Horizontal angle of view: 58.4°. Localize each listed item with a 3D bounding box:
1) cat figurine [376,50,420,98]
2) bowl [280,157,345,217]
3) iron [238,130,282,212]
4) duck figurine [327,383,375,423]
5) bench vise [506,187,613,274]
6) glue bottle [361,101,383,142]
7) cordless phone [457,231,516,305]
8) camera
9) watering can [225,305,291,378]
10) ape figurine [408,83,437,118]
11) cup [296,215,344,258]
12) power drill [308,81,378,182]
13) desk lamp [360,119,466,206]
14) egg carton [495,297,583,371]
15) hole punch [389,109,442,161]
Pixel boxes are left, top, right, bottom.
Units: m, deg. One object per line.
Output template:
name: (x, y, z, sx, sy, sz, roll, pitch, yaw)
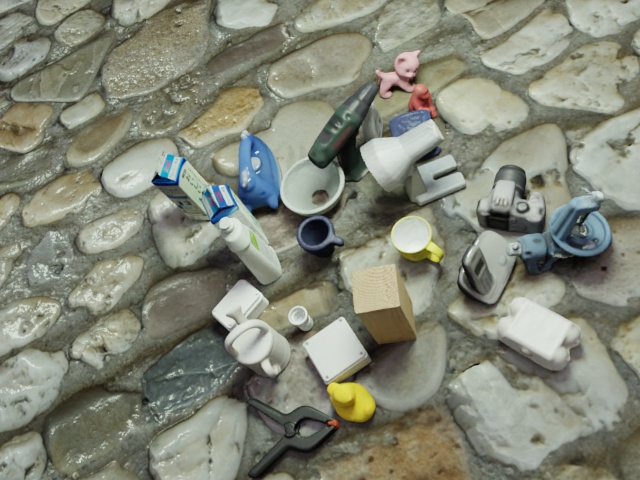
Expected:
cat figurine: (0.207, -0.443, 1.496, 0.127, 0.118, 0.067, -14, 61, 12)
bowl: (-0.011, -0.123, 1.431, 0.167, 0.075, 0.167, -8, 62, 15)
iron: (-0.177, -0.198, 1.486, 0.118, 0.142, 0.258, -15, 60, 11)
duck figurine: (0.060, 0.326, 1.173, 0.104, 0.086, 0.077, 26, 75, 28)
bench vise: (0.480, -0.009, 1.124, 0.207, 0.220, 0.121, -32, 59, 1)
glue bottle: (0.121, -0.312, 1.425, 0.037, 0.173, 0.078, 3, 65, 20)
cordless phone: (0.336, 0.038, 1.169, 0.093, 0.185, 0.148, 19, 72, 26)
camera: (0.426, -0.098, 1.257, 0.142, 0.101, 0.137, 10, 68, 23)
watering can: (-0.147, 0.219, 1.233, 0.172, 0.194, 0.101, 28, 76, 28)
ape figurine: (0.258, -0.357, 1.450, 0.076, 0.092, 0.078, 14, 69, 24)
cup: (0.012, 0.005, 1.347, 0.117, 0.095, 0.092, 16, 70, 25)
power drill: (0.075, -0.244, 1.385, 0.075, 0.209, 0.230, 38, 80, 30)
desk lamp: (0.211, -0.175, 1.302, 0.203, 0.214, 0.117, -23, 59, 6)
egg carton: (0.429, 0.185, 1.131, 0.150, 0.069, 0.107, 29, 76, 28)
hole punch: (0.233, -0.254, 1.406, 0.108, 0.091, 0.101, -16, 60, 10)
